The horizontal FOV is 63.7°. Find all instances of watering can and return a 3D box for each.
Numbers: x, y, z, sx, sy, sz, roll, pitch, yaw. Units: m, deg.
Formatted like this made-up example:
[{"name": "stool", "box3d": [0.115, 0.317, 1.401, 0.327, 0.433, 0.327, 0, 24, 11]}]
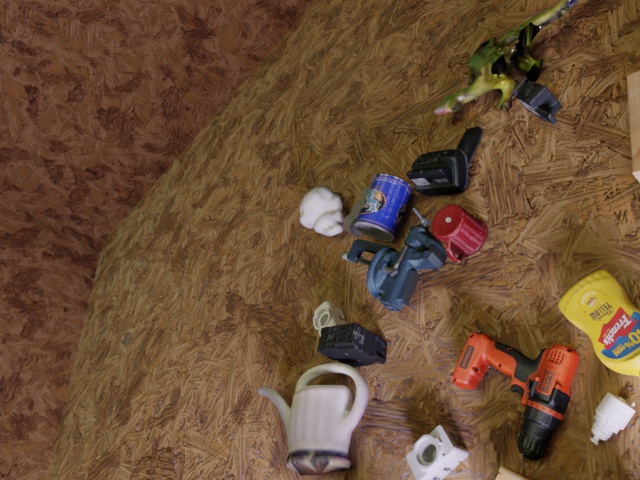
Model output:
[{"name": "watering can", "box3d": [-0.030, 0.393, 1.127, 0.343, 0.103, 0.230, -25, 46, 38]}]

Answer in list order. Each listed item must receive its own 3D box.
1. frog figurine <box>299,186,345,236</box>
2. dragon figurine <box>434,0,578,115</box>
[{"name": "frog figurine", "box3d": [0.004, -0.073, 1.458, 0.136, 0.120, 0.163, -22, 32, 16]}, {"name": "dragon figurine", "box3d": [0.434, -0.453, 1.241, 0.407, 0.121, 0.247, -49, 26, 10]}]
